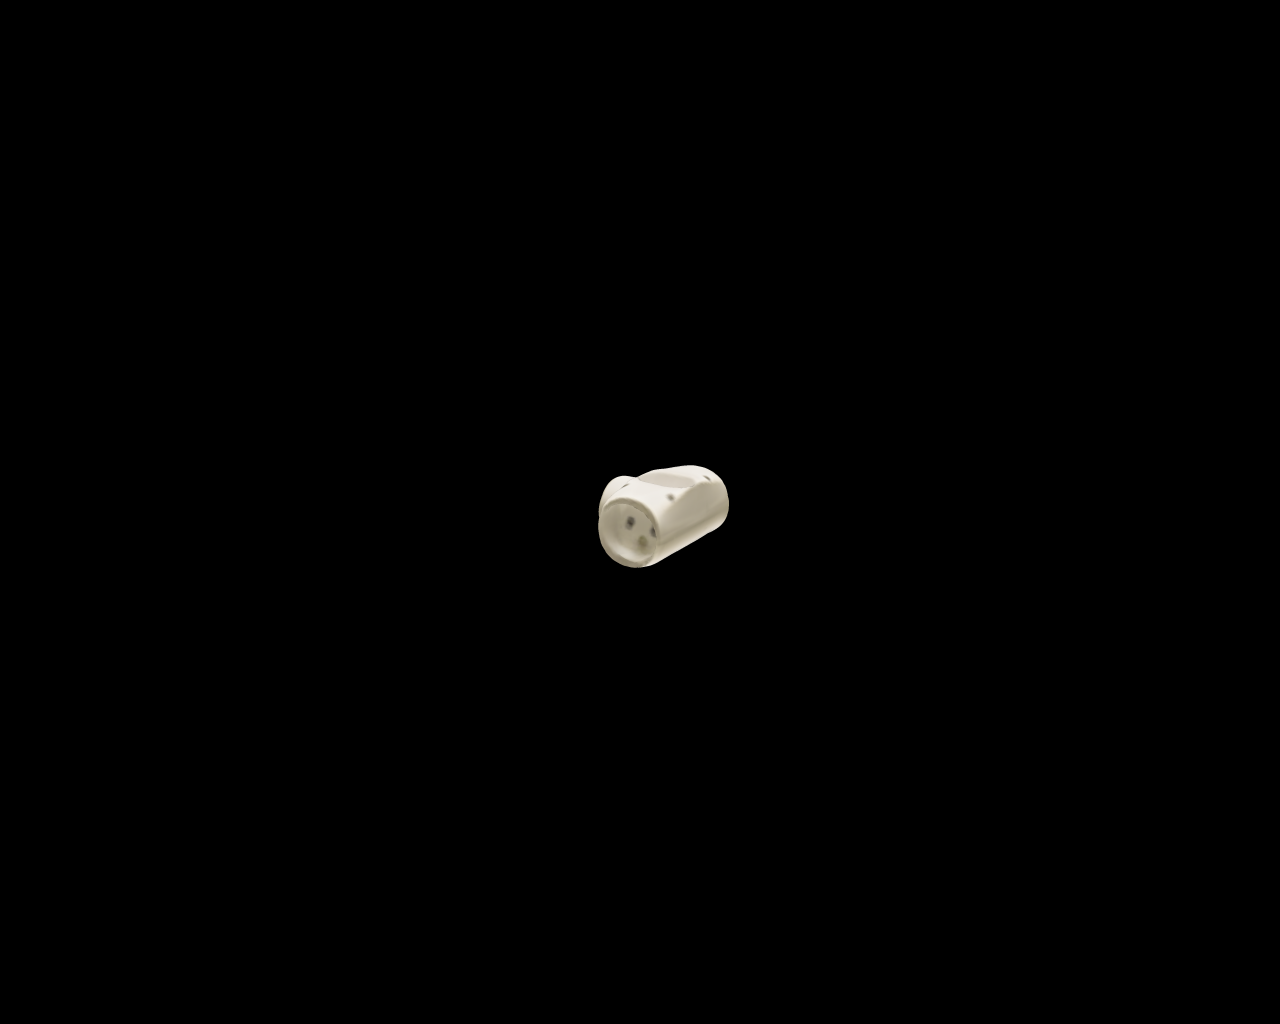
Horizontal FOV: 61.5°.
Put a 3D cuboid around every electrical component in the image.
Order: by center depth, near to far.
[{"bbox_3d":[0.001,-0.003,0.650,0.079,0.043,0.077,14,24,33],"label":"electrical component"}]
